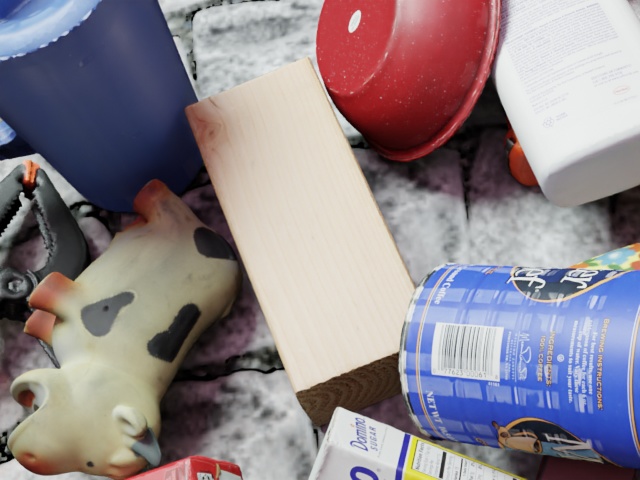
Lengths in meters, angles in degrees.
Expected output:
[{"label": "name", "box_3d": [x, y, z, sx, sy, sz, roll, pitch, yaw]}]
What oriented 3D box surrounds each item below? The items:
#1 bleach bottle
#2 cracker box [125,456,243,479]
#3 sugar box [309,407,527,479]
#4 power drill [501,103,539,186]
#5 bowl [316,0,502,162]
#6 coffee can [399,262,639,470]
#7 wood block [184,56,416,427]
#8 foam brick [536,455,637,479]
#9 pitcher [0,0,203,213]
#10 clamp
[{"label": "bleach bottle", "box_3d": [0.146, -0.148, 0.674, 0.103, 0.068, 0.251, -21, 61, 11]}, {"label": "cracker box", "box_3d": [-0.133, 0.232, 0.597, 0.214, 0.072, 0.164, -22, 65, 15]}, {"label": "sugar box", "box_3d": [0.074, 0.167, 0.585, 0.176, 0.048, 0.093, 19, 112, 2]}, {"label": "power drill", "box_3d": [0.178, -0.138, 0.731, 0.184, 0.057, 0.187, -13, 64, 8]}, {"label": "bowl", "box_3d": [0.044, -0.135, 0.696, 0.055, 0.162, 0.162, 8, 62, -33]}, {"label": "coffee can", "box_3d": [0.128, 0.065, 0.568, 0.141, 0.102, 0.102, 1, 66, 37]}, {"label": "wood block", "box_3d": [-0.005, 0.001, 0.684, 0.091, 0.090, 0.206, -23, 66, -1]}, {"label": "foam brick", "box_3d": [0.160, 0.123, 0.627, 0.051, 0.053, 0.078, 16, 72, 15]}, {"label": "pitcher", "box_3d": [-0.159, -0.105, 0.669, 0.149, 0.243, 0.145, 10, 70, 13]}, {"label": "clamp", "box_3d": [-0.213, 0.042, 0.708, 0.164, 0.036, 0.210, 1, 62, -19]}]
